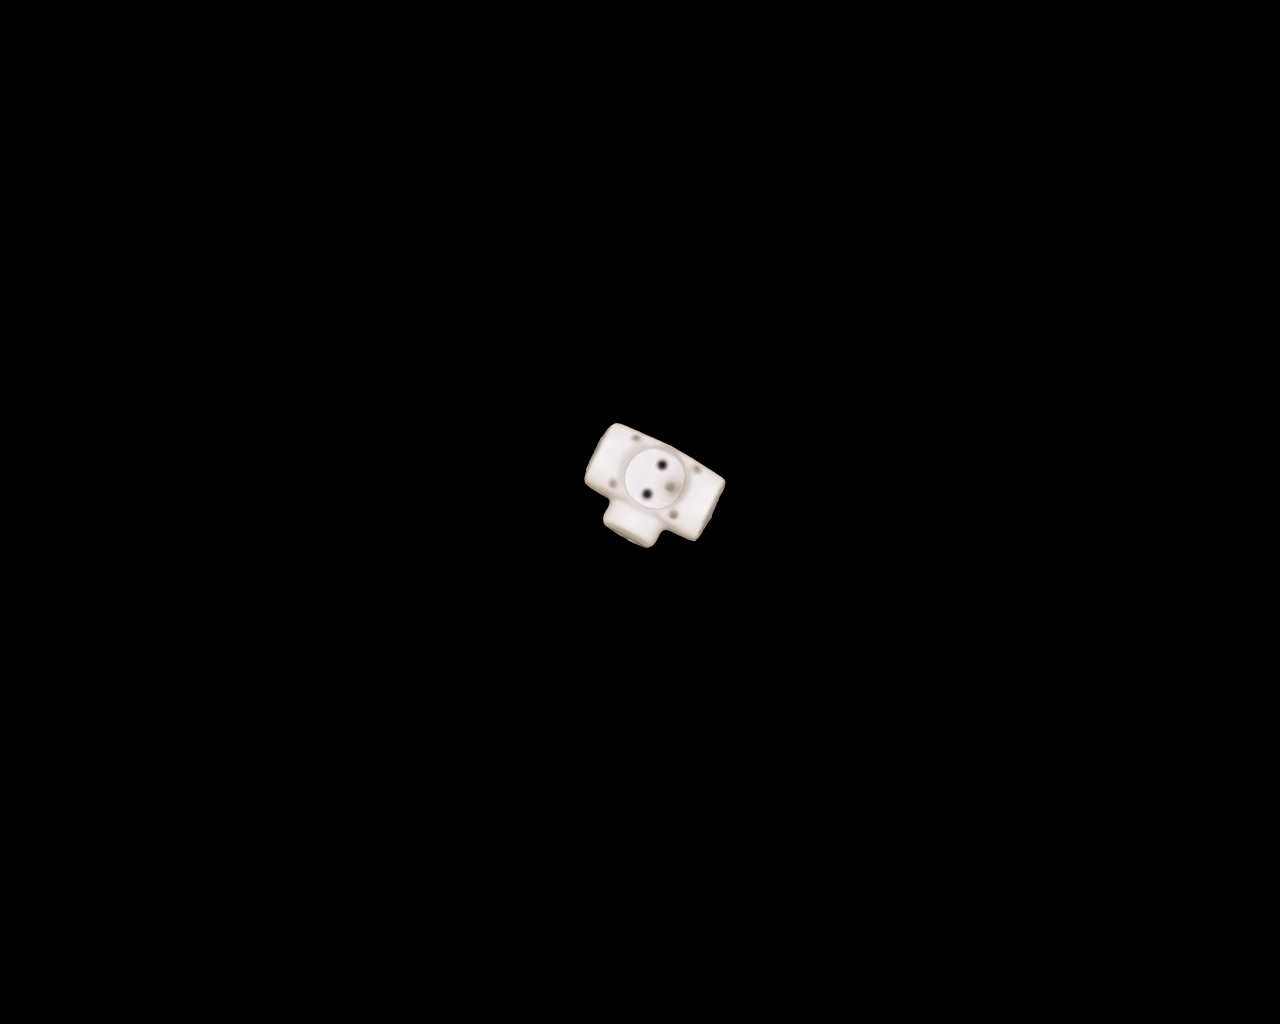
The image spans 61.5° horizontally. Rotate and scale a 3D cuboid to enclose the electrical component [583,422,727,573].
[{"bbox_3d":[0.001,-0.003,0.650,0.077,0.079,0.044,28,-7,4],"label":"electrical component"}]
